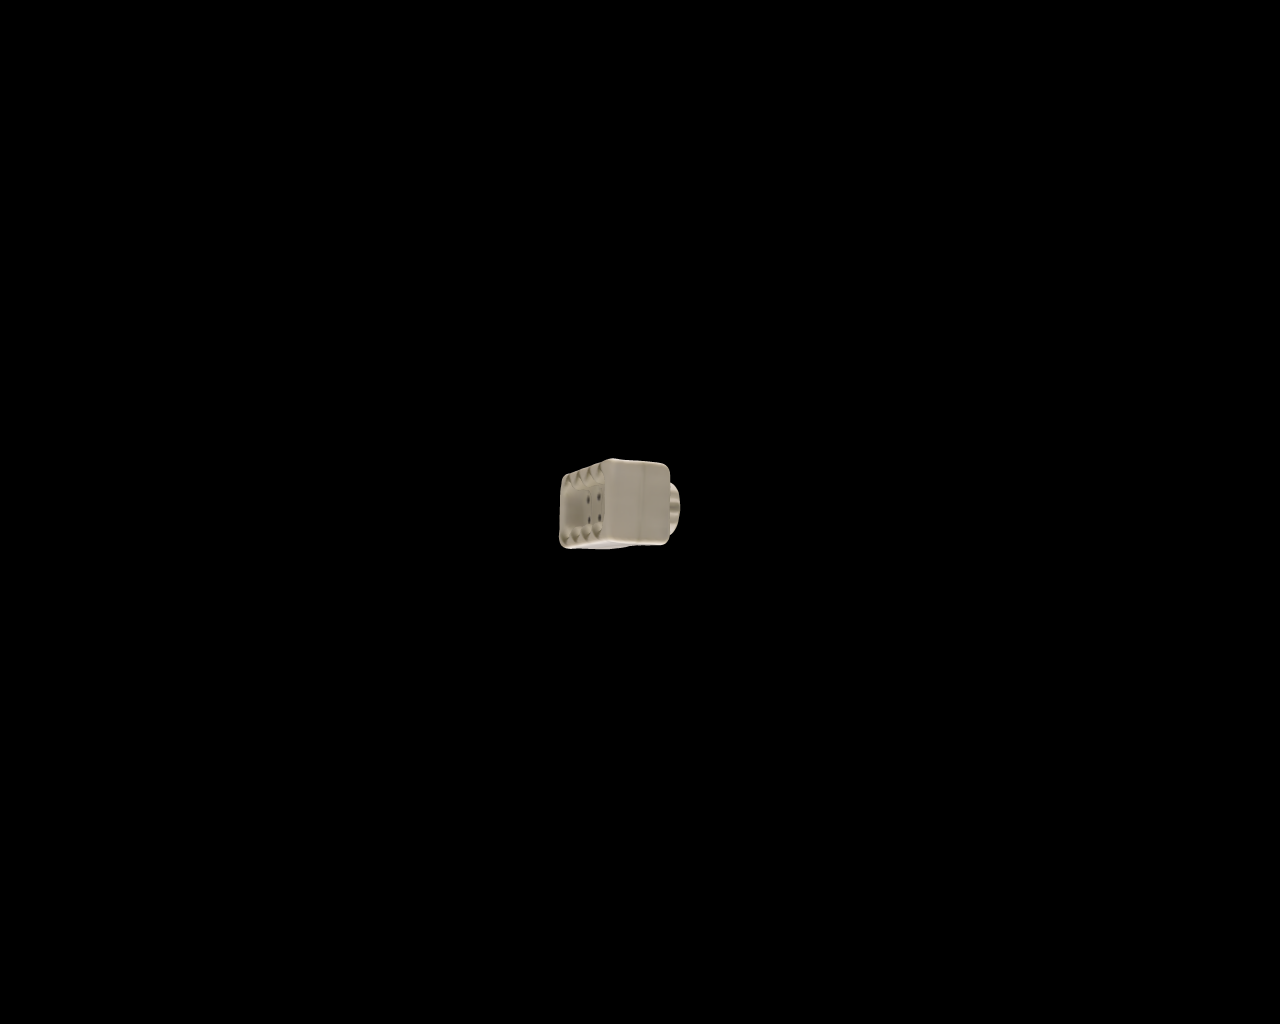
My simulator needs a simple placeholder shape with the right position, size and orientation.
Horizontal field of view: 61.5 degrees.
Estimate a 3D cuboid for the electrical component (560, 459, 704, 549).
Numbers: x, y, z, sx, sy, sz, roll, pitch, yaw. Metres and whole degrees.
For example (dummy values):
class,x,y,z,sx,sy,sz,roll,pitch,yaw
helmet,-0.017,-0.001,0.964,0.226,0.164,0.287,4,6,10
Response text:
class,x,y,z,sx,sy,sz,roll,pitch,yaw
electrical component,0.001,-0.003,0.650,0.076,0.047,0.083,2,-5,-24
